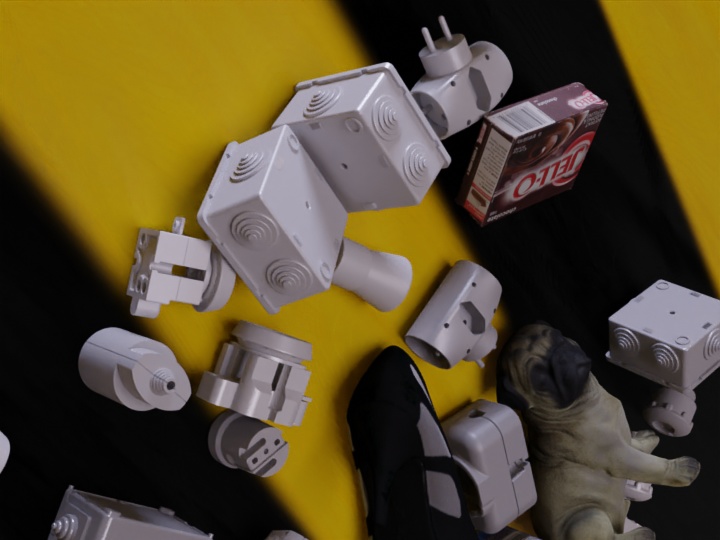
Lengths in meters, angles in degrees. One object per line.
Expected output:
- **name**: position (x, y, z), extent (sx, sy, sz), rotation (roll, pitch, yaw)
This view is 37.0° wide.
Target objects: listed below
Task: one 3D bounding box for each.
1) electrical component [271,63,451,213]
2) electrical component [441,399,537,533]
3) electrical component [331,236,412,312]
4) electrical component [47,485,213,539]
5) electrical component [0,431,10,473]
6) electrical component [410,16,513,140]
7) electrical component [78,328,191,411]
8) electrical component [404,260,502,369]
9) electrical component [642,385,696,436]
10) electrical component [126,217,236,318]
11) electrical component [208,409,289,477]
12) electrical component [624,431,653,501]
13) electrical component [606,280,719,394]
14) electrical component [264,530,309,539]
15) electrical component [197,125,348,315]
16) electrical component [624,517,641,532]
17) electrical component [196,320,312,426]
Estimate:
- **electrical component**: position (-0.001, -0.085, 0.733), extent (0.099, 0.100, 0.048), rotation (54, 52, -31)
- **electrical component**: position (0.099, 0.162, 0.876), extent (0.059, 0.054, 0.095), rotation (-27, 112, -33)
- **electrical component**: position (0.000, 0.000, 0.783), extent (0.065, 0.044, 0.044), rotation (24, 82, -34)
- **electrical component**: position (-0.153, 0.178, 0.672), extent (0.096, 0.062, 0.061), rotation (25, 81, -38)
- **electrical component**: position (-0.232, 0.100, 0.604), extent (0.055, 0.055, 0.047), rotation (-51, 127, -21)
- **electrical component**: position (0.069, -0.151, 0.813), extent (0.077, 0.043, 0.079), rotation (-41, 119, -27)
- **electrical component**: position (-0.135, 0.063, 0.657), extent (0.043, 0.081, 0.043), rotation (-7, 101, -38)
- **electrical component**: position (0.083, 0.046, 0.853), extent (0.077, 0.043, 0.079), rotation (-54, 125, -19)
- **electrical component**: position (0.305, 0.127, 1.043), extent (0.048, 0.048, 0.062), rotation (48, 60, -33)
- **electrical component**: position (-0.113, 0.001, 0.689), extent (0.055, 0.048, 0.066), rotation (12, 89, -31)
- **electrical component**: position (-0.076, 0.119, 0.735), extent (0.040, 0.046, 0.040), rotation (-7, 101, -38)
- **electrical component**: position (0.255, 0.183, 1.011), extent (0.048, 0.048, 0.062), rotation (28, 71, -38)
- **electrical component**: position (0.285, 0.057, 0.982), extent (0.100, 0.100, 0.048), rotation (-31, 127, -31)
- **electrical component**: position (-0.048, 0.224, 0.753), extent (0.051, 0.080, 0.080), rotation (-49, 123, -29)
- **electrical component**: position (-0.053, -0.035, 0.703), extent (0.099, 0.048, 0.099), rotation (55, 29, -30)
- **electrical component**: position (0.229, 0.256, 1.002), extent (0.081, 0.042, 0.063), rotation (35, 73, -37)
- **electrical component**: position (-0.066, 0.069, 0.729), extent (0.078, 0.058, 0.057), rotation (22, 86, -39)
